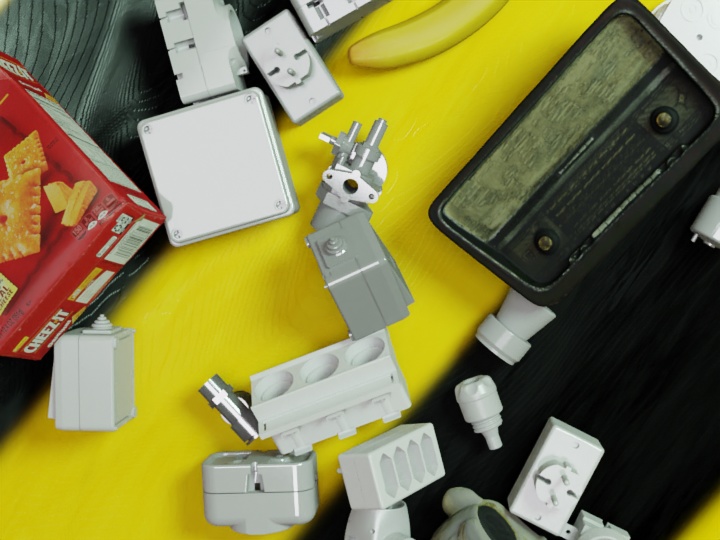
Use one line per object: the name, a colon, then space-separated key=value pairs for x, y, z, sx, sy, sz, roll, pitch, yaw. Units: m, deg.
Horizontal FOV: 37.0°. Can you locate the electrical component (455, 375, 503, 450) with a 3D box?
electrical component: x=0.105 y=0.122 z=0.910 sx=0.035 sy=0.035 sz=0.061 roll=-20 pitch=94 yaw=6

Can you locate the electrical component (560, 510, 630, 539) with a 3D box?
electrical component: x=0.200 y=0.234 z=0.899 sx=0.066 sy=0.055 sz=0.048 roll=26 pitch=96 yaw=3

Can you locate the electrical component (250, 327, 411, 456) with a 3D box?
electrical component: x=-0.024 y=0.103 z=0.901 sx=0.121 sy=0.078 sz=0.063 roll=-21 pitch=121 yaw=6

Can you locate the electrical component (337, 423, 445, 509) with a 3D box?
electrical component: x=0.014 y=0.165 z=0.906 sx=0.076 sy=0.083 sz=0.047 roll=-12 pitch=94 yaw=44

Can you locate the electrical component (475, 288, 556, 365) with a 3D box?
electrical component: x=0.129 y=0.045 z=0.898 sx=0.045 sy=0.045 sz=0.055 roll=38 pitch=97 yaw=1

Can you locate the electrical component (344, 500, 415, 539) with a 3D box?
electrical component: x=0.025 y=0.238 z=0.907 sx=0.043 sy=0.079 sz=0.077 roll=2 pitch=95 yaw=-38

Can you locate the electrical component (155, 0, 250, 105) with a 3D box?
electrical component: x=-0.128 y=-0.188 z=0.901 sx=0.056 sy=0.050 sz=0.089 roll=-15 pitch=93 yaw=7

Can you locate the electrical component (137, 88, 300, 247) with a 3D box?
electrical component: x=-0.117 y=-0.085 z=0.904 sx=0.109 sy=0.056 sz=0.108 roll=-15 pitch=92 yaw=6

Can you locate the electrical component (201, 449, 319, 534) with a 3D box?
electrical component: x=-0.085 y=0.189 z=0.921 sx=0.095 sy=0.054 sz=0.059 roll=-2 pitch=94 yaw=5

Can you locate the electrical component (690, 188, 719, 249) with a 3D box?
electrical component: x=0.304 y=-0.051 z=0.879 sx=0.040 sy=0.040 sz=0.078 roll=30 pitch=95 yaw=2

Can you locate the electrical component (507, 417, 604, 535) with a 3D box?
electrical component: x=0.163 y=0.174 z=0.888 sx=0.047 sy=0.076 sz=0.083 roll=27 pitch=96 yaw=3

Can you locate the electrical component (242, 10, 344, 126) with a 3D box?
electrical component: x=-0.057 y=-0.167 z=0.883 sx=0.047 sy=0.076 sz=0.083 roll=-32 pitch=91 yaw=6

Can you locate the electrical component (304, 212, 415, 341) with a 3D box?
electrical component: x=0.000 y=0.000 z=0.873 sx=0.061 sy=0.096 sz=0.061 roll=-25 pitch=49 yaw=0

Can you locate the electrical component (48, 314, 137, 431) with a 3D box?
electrical component: x=-0.230 y=0.086 z=0.922 sx=0.061 sy=0.062 sz=0.096 roll=1 pitch=94 yaw=4

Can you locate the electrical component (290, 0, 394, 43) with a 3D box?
electrical component: x=-0.013 y=-0.236 z=0.888 sx=0.089 sy=0.050 sz=0.055 roll=-28 pitch=91 yaw=6

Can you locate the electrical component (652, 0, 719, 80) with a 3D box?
electrical component: x=0.268 y=-0.184 z=0.867 sx=0.080 sy=0.051 sz=0.080 roll=0 pitch=94 yaw=5
